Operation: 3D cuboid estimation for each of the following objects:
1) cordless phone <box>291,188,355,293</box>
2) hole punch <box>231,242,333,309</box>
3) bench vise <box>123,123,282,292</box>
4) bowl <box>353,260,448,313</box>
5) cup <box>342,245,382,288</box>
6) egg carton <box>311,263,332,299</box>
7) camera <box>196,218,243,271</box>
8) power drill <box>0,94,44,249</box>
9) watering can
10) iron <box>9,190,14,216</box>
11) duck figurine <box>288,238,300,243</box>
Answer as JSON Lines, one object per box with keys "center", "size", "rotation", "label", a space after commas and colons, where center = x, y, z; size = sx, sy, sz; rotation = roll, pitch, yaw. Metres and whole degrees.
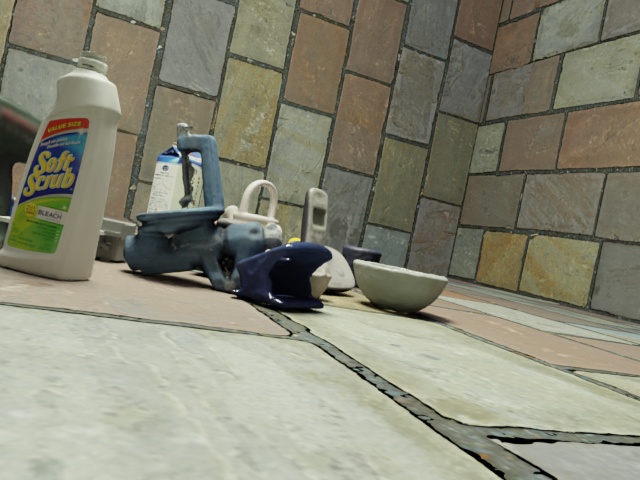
{"center": [0.010, 0.004, 1.060], "size": [0.093, 0.185, 0.148], "rotation": [12, 1, 38], "label": "cordless phone"}
{"center": [-0.051, 0.042, 0.764], "size": [0.100, 0.091, 0.109], "rotation": [12, 1, 36], "label": "hole punch"}
{"center": [-0.157, -0.046, 0.817], "size": [0.208, 0.220, 0.121], "rotation": [11, 0, -19], "label": "bench vise"}
{"center": [0.134, 0.085, 0.998], "size": [0.167, 0.075, 0.167], "rotation": [11, 0, 0], "label": "bowl"}
{"center": [0.082, 0.062, 1.326], "size": [0.092, 0.095, 0.117], "rotation": [11, 1, -30], "label": "cup"}
{"center": [-0.059, 0.050, 0.940], "size": [0.149, 0.069, 0.108], "rotation": [12, 1, 43], "label": "egg carton"}
{"center": [-0.181, 0.009, 0.980], "size": [0.143, 0.101, 0.137], "rotation": [11, 0, 7], "label": "camera"}
{"center": [-0.435, -0.095, 0.721], "size": [0.075, 0.208, 0.230], "rotation": [12, 1, 27], "label": "power drill"}
{"center": [-0.144, -0.033, 1.212], "size": [0.172, 0.194, 0.101], "rotation": [11, 1, 21], "label": "watering can"}
{"center": [-0.529, -0.080, 0.841], "size": [0.257, 0.141, 0.119], "rotation": [11, 0, 15], "label": "iron"}
{"center": [-0.058, 0.039, 1.356], "size": [0.078, 0.086, 0.104], "rotation": [11, 1, -35], "label": "duck figurine"}
